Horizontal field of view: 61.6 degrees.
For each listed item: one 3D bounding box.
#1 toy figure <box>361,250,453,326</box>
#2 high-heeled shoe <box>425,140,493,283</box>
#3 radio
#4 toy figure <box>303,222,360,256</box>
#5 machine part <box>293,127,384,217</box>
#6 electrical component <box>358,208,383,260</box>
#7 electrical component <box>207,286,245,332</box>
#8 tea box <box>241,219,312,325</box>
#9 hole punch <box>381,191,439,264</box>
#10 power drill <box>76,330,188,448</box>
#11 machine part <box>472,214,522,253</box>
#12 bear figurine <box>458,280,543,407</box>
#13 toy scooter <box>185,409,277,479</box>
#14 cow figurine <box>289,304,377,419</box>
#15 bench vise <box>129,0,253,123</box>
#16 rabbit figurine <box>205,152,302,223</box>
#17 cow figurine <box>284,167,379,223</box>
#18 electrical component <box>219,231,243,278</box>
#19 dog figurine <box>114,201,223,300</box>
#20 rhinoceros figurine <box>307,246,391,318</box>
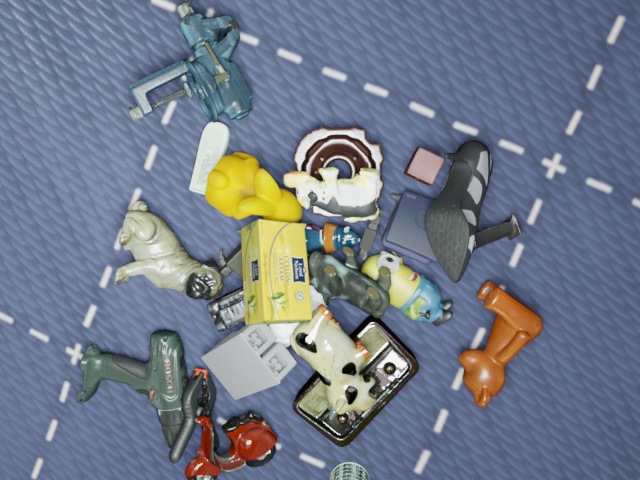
[{"bbox_3d":[0.156,0.094,0.991,0.180,0.082,0.089,38,94,-3],"label":"toy figure"},{"bbox_3d":[0.260,-0.053,0.946,0.086,0.145,0.248,1,91,45],"label":"high-heeled shoe"},{"bbox_3d":[0.069,0.266,1.013,0.131,0.073,0.229,42,97,0],"label":"radio"},{"bbox_3d":[-0.002,-0.004,0.999,0.155,0.064,0.058,-3,54,7],"label":"toy figure"},{"bbox_3d":[0.035,-0.125,0.992,0.179,0.056,0.179,0,96,2],"label":"machine part"},{"bbox_3d":[0.094,-0.010,0.993,0.021,0.063,0.094,20,114,7],"label":"electrical component"},{"bbox_3d":[-0.139,0.115,0.983,0.115,0.134,0.058,-26,92,7],"label":"electrical component"},{"bbox_3d":[-0.076,0.056,0.913,0.098,0.068,0.169,3,73,-37],"label":"tea box"},{"bbox_3d":[0.181,-0.022,0.977,0.142,0.092,0.115,23,92,5],"label":"hole punch"},{"bbox_3d":[-0.357,0.286,1.039,0.207,0.086,0.231,5,94,7],"label":"power drill"},{"bbox_3d":[0.297,-0.001,0.982,0.139,0.084,0.039,-21,68,-3],"label":"machine part"},{"bbox_3d":[0.304,0.189,0.974,0.132,0.120,0.196,37,101,3],"label":"bear figurine"},{"bbox_3d":[-0.171,0.374,1.009,0.184,0.075,0.135,-17,102,-25],"label":"toy scooter"},{"bbox_3d":[0.026,0.220,0.935,0.127,0.085,0.195,-42,94,-1],"label":"cow figurine"},{"bbox_3d":[-0.238,-0.294,0.952,0.241,0.129,0.223,-30,112,-12],"label":"bench vise"},{"bbox_3d":[-0.108,-0.084,0.957,0.173,0.162,0.122,29,85,-3],"label":"rabbit figurine"},{"bbox_3d":[0.020,-0.079,0.938,0.167,0.068,0.098,0,103,2],"label":"cow figurine"},{"bbox_3d":[-0.145,0.032,1.024,0.078,0.045,0.102,35,100,-28],"label":"electrical component"},{"bbox_3d":[-0.273,0.022,1.013,0.191,0.121,0.172,6,99,-11],"label":"dog figurine"},{"bbox_3d":[0.037,0.071,0.955,0.190,0.112,0.073,22,53,15],"label":"rhinoceros figurine"}]
